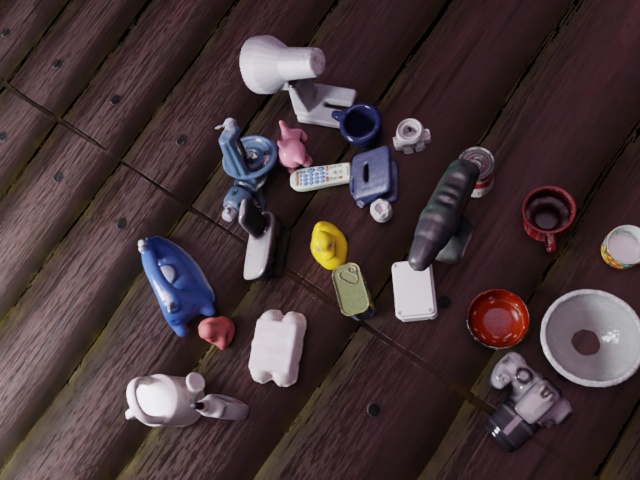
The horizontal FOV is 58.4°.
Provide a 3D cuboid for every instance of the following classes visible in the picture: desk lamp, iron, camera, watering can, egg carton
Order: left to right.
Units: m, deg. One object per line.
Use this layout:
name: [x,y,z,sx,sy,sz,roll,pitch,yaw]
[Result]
watering can: [-0.307,0.310,1.125,0.173,0.194,0.100,-46,67,-1]
iron: [-0.335,0.074,1.234,0.118,0.142,0.258,-36,67,3]
egg carton: [-0.084,0.217,1.156,0.107,0.069,0.150,4,75,17]
desk lamp: [-0.045,-0.348,1.239,0.202,0.214,0.118,13,78,20]
camera: [0.342,0.287,0.994,0.137,0.101,0.143,-45,67,-1]

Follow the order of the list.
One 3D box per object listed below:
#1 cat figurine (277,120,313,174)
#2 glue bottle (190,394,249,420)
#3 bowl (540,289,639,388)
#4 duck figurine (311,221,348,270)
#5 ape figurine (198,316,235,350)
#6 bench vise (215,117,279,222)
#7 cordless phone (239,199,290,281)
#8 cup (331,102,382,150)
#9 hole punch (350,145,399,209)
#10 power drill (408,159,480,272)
cat figurine: [-0.063,-0.203,1.252,0.067,0.118,0.127,-20,69,10]
glue bottle: [-0.202,0.322,1.102,0.078,0.173,0.037,12,77,20]
bowl: [0.472,0.174,1.005,0.167,0.075,0.167,-5,72,15]
duck figurine: [0.011,0.004,1.184,0.077,0.086,0.104,-21,69,10]
ape figurine: [-0.221,0.191,1.192,0.076,0.092,0.077,-34,67,4]
bench vise: [-0.157,-0.148,1.207,0.121,0.220,0.207,-3,73,16]
cordless phone: [-0.137,0.001,1.175,0.094,0.185,0.147,0,74,17]
cup: [0.084,-0.238,1.232,0.117,0.095,0.092,23,81,21]
hole punch: [0.109,-0.132,1.194,0.101,0.091,0.108,-4,72,15]
power drill: [0.233,-0.025,1.062,0.075,0.209,0.230,20,80,21]
